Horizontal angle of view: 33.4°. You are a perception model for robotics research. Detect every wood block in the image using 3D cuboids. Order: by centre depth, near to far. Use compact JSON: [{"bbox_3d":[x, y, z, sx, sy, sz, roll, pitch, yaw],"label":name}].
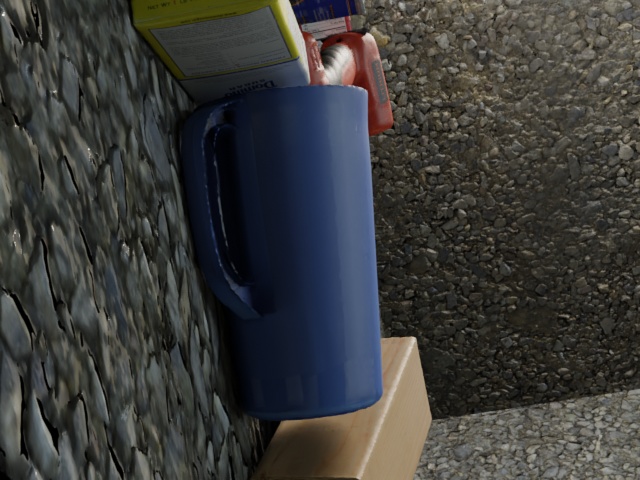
[{"bbox_3d":[0.024,0.169,0.875,0.205,0.090,0.091,-57,139,-60],"label":"wood block"}]

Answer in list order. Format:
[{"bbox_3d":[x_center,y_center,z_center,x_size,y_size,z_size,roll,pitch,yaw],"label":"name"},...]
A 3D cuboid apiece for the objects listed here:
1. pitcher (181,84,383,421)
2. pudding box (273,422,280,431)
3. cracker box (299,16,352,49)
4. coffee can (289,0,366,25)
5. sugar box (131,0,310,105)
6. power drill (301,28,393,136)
[{"bbox_3d":[-0.025,0.009,0.798,0.145,0.149,0.243,161,-77,-80],"label":"pitcher"},{"bbox_3d":[-0.022,0.146,0.975,0.090,0.039,0.113,-83,164,-71],"label":"pudding box"},{"bbox_3d":[-0.029,-0.239,1.118,0.164,0.072,0.214,-161,-123,-66],"label":"cracker box"},{"bbox_3d":[-0.037,-0.238,0.942,0.103,0.140,0.103,-10,90,-85],"label":"coffee can"},{"bbox_3d":[-0.064,-0.144,0.740,0.176,0.093,0.048,52,30,-81],"label":"sugar box"},{"bbox_3d":[0.016,-0.109,0.970,0.187,0.057,0.184,-50,130,-64],"label":"power drill"}]
